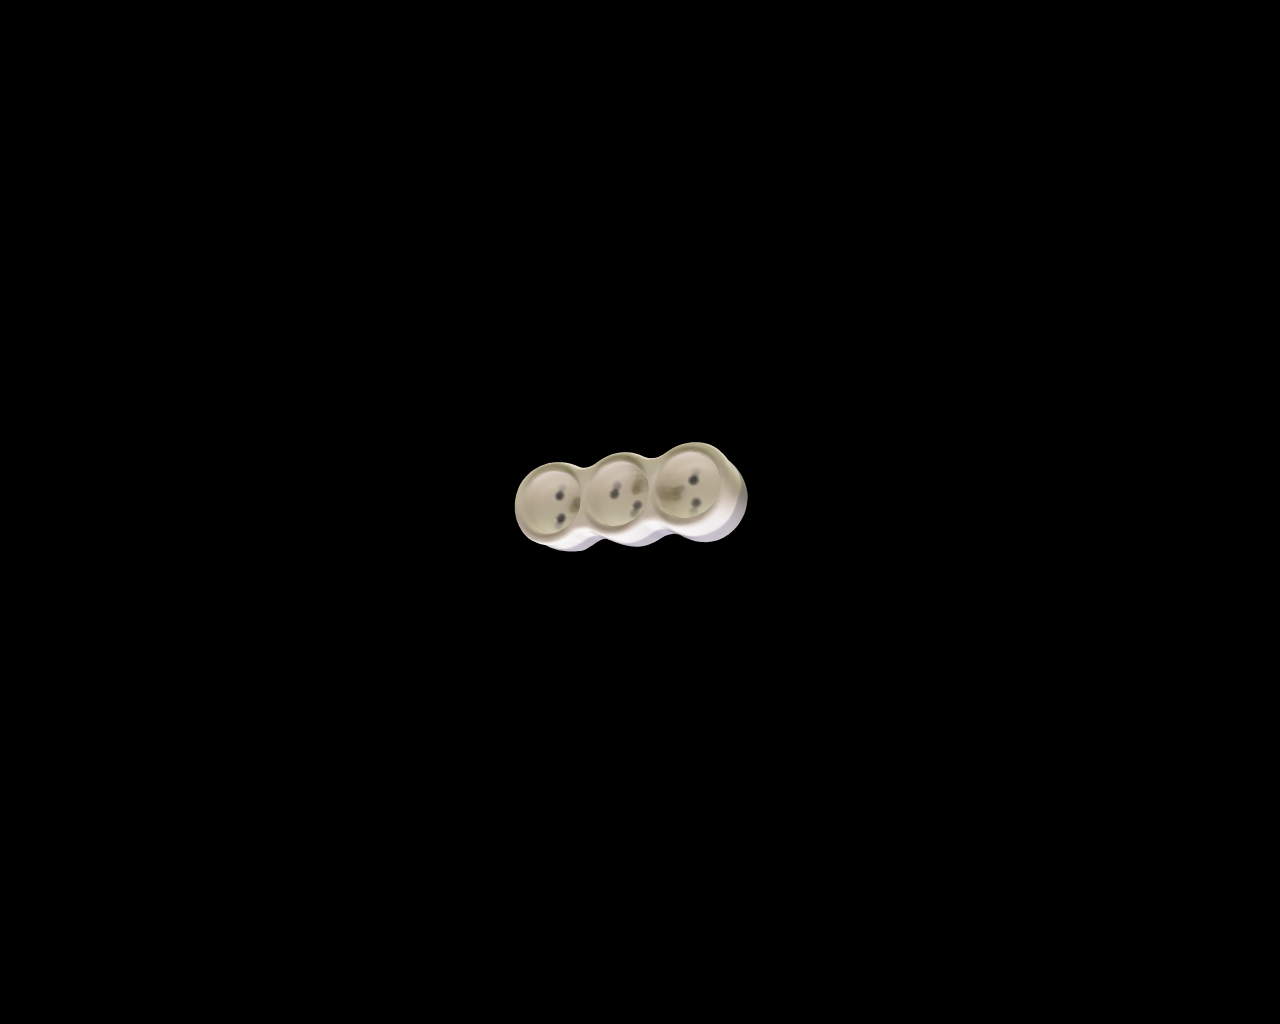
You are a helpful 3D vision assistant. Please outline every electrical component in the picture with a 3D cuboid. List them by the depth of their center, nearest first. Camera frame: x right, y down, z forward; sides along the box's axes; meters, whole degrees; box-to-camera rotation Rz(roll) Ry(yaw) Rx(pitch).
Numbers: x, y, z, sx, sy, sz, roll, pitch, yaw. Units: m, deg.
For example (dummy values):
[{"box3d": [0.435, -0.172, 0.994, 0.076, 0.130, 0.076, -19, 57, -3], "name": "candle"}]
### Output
[{"box3d": [0.001, -0.003, 0.650, 0.138, 0.052, 0.073, -6, -15, 22], "name": "electrical component"}]
